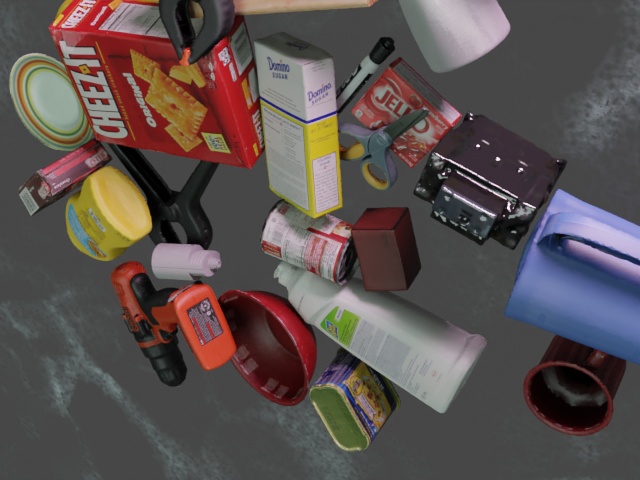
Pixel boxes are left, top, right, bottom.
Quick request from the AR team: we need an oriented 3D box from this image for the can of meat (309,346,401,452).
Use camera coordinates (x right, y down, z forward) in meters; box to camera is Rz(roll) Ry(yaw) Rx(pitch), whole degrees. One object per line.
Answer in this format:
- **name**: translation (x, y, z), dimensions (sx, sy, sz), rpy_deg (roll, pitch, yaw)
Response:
- **can of meat**: translation (0.041, 0.190, 1.279), dimensions (0.058, 0.083, 0.102), rpy_deg (-17, 110, 39)

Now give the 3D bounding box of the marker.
- **marker**: translation (0.039, -0.164, 1.090), dimensions (0.020, 0.020, 0.121), rpy_deg (44, 132, 0)

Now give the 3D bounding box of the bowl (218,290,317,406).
- **bowl**: translation (-0.055, 0.120, 1.298), dimensions (0.162, 0.055, 0.162), rpy_deg (31, 137, 33)

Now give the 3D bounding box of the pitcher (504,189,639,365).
- **pitcher**: translation (0.303, 0.052, 0.988), dimensions (0.243, 0.149, 0.145), rpy_deg (23, 116, 14)

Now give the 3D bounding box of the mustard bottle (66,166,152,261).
- **mustard bottle**: translation (-0.275, -0.023, 1.337), dimensions (0.096, 0.058, 0.192), rpy_deg (55, 150, -4)

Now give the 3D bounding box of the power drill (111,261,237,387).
- **power drill**: translation (-0.184, 0.116, 1.359), dimensions (0.188, 0.057, 0.184), rpy_deg (2, 121, 53)

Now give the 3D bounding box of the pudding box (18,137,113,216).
- **pudding box**: translation (-0.313, -0.077, 1.305), dimensions (0.039, 0.089, 0.114), rpy_deg (58, 150, -7)

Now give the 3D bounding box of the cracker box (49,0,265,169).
- **cracker box**: translation (-0.170, -0.171, 1.160), dimensions (0.214, 0.072, 0.164), rpy_deg (11, 140, 24)

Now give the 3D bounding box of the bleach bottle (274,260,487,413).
- **bleach bottle**: translation (0.059, 0.091, 1.218), dimensions (0.251, 0.068, 0.103), rpy_deg (32, 132, 14)

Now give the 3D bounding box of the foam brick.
- **foam brick**: translation (0.073, 0.010, 1.161), dimensions (0.053, 0.051, 0.078), rpy_deg (0, 119, 26)

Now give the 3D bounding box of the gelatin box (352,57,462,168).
- **gelatin box**: translation (0.086, -0.128, 1.077), dimensions (0.089, 0.030, 0.073), rpy_deg (43, 132, 0)

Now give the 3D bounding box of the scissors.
- **scissors**: translation (0.073, -0.089, 1.070), dimensions (0.096, 0.016, 0.202), rpy_deg (50, 159, -22)

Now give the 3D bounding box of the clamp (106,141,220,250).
- **clamp**: translation (-0.186, -0.048, 1.298), dimensions (0.165, 0.036, 0.210), rpy_deg (19, 130, 22)

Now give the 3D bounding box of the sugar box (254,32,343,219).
- **sugar box**: translation (-0.021, -0.121, 1.121), dimensions (0.093, 0.048, 0.176), rpy_deg (35, 136, 45)

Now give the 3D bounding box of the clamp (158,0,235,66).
- **clamp**: translation (-0.104, -0.242, 0.995), dimensions (0.120, 0.039, 0.171), rpy_deg (19, 127, 27)

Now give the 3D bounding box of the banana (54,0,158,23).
- **banana**: translation (-0.226, -0.256, 1.186), dimensions (0.198, 0.037, 0.069), rpy_deg (10, 123, 27)

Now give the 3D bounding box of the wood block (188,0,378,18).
- **wood block**: translation (-0.032, -0.271, 1.017), dimensions (0.206, 0.090, 0.090), rpy_deg (4, 120, 31)

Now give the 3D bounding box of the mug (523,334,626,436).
- **mug**: translation (0.271, 0.133, 1.096), dimensions (0.093, 0.081, 0.117), rpy_deg (31, 132, 11)

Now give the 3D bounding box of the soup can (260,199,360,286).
- **soup can**: translation (-0.008, 0.001, 1.197), dimensions (0.102, 0.068, 0.068), rpy_deg (22, 129, 19)
